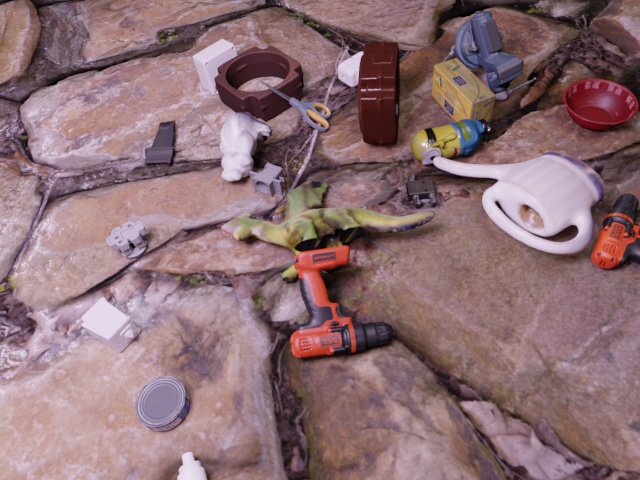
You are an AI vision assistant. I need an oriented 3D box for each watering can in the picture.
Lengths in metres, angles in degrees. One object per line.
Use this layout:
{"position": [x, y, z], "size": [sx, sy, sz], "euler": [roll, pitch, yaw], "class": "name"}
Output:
{"position": [0.417, -0.113, 1.054], "size": [0.226, 0.101, 0.353], "euler": [-30, 55, -17], "class": "watering can"}

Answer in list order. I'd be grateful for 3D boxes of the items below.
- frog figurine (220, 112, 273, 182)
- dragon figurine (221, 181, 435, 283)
{"position": [-0.195, -0.214, 1.202], "size": [0.137, 0.121, 0.161], "euler": [8, 56, 54], "class": "frog figurine"}
{"position": [0.003, -0.054, 1.066], "size": [0.411, 0.119, 0.248], "euler": [-16, 45, -7], "class": "dragon figurine"}
